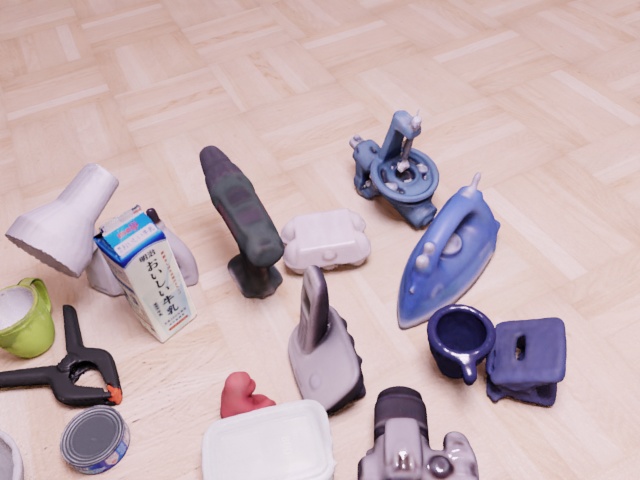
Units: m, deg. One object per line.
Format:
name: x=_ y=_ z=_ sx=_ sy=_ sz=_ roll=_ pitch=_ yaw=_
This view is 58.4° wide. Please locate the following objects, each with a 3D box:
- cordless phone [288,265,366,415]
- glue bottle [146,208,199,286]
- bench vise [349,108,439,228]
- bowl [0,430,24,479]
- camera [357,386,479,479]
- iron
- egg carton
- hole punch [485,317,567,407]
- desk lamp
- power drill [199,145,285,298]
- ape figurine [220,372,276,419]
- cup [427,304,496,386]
cordless phone: x=0.003 y=0.135 z=0.774 sx=0.094 sy=0.185 sz=0.147 roll=-18 pitch=47 yaw=-11
glue bottle: x=-0.251 y=0.013 z=0.925 sx=0.078 sy=0.173 sz=0.037 roll=-13 pitch=46 yaw=-6
bench vise: x=0.117 y=-0.142 z=1.000 sx=0.206 sy=0.220 sz=0.122 roll=25 pitch=54 yaw=26
bowl: x=-0.443 y=0.326 z=0.716 sx=0.167 sy=0.075 sz=0.167 roll=-3 pitch=46 yaw=3
camera: x=0.118 y=0.250 z=0.710 sx=0.143 sy=0.101 sz=0.137 roll=-1 pitch=46 yaw=5
iron: x=0.194 y=0.011 z=0.901 sx=0.118 sy=0.142 sz=0.259 roll=24 pitch=53 yaw=26
egg carton: x=0.009 y=0.003 z=0.978 sx=0.150 sy=0.069 sz=0.107 roll=-9 pitch=46 yaw=-3
hole punch: x=0.280 y=0.161 z=0.784 sx=0.101 sy=0.091 sz=0.109 roll=8 pitch=48 yaw=14
desk lamp: x=-0.370 y=-0.005 z=0.927 sx=0.117 sy=0.214 sz=0.203 roll=18 pitch=51 yaw=22
power drill: x=-0.123 y=-0.015 z=0.913 sx=0.076 sy=0.209 sz=0.229 roll=-25 pitch=49 yaw=-17
ape figurine: x=-0.104 y=0.212 z=0.776 sx=0.076 sy=0.092 sz=0.077 roll=-29 pitch=50 yaw=-20
cup: x=0.194 y=0.161 z=0.791 sx=0.091 sy=0.095 sz=0.117 roll=-5 pitch=46 yaw=2
